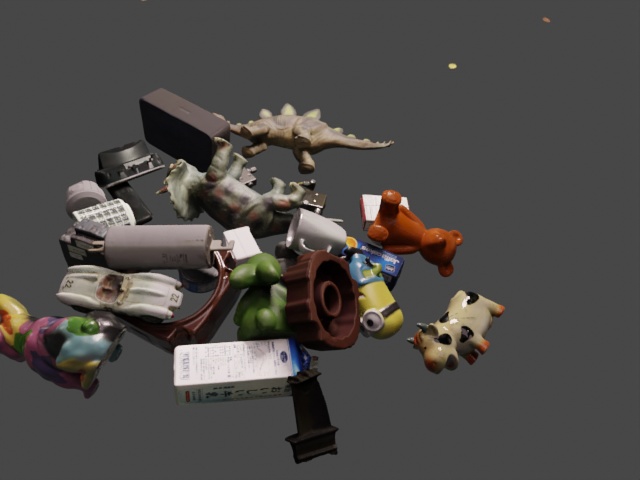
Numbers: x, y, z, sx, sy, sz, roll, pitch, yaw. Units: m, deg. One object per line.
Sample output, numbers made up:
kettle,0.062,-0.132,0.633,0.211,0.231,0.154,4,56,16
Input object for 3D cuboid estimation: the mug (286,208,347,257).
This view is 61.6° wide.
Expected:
mug,-0.002,-0.003,1.037,0.107,0.080,0.110,16,27,-15

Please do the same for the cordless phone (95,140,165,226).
cordless phone,-0.398,-0.121,1.190,0.146,0.088,0.184,-27,67,-32

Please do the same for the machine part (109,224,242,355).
machine part,-0.259,0.085,0.957,0.201,0.087,0.201,24,60,14

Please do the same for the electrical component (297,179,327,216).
electrical component,-0.024,-0.093,1.237,0.078,0.045,0.102,17,45,9

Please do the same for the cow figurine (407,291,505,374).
cow figurine,0.248,0.168,0.998,0.127,0.085,0.195,32,51,13

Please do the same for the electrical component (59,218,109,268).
electrical component,-0.408,0.025,0.989,0.115,0.134,0.058,18,46,5

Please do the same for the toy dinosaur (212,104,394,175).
toy dinosaur,-0.042,-0.266,1.369,0.472,0.105,0.199,14,41,-3

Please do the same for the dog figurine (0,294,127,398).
dog figurine,-0.429,0.150,0.838,0.219,0.191,0.108,25,51,-7

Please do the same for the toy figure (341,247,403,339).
toy figure,0.094,0.100,1.016,0.089,0.082,0.180,-14,65,-14

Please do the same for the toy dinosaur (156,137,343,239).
toy dinosaur,-0.167,-0.076,1.145,0.405,0.131,0.192,31,87,5

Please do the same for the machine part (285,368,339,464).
machine part,-0.017,0.272,0.835,0.084,0.039,0.138,-8,89,-11

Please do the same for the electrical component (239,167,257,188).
electrical component,-0.182,-0.145,1.278,0.094,0.021,0.063,-28,56,-33

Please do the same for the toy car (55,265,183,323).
toy car,-0.323,0.086,0.874,0.202,0.056,0.073,7,59,5

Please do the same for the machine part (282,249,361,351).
machine part,0.006,0.105,0.916,0.056,0.179,0.179,-15,34,32

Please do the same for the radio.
radio,-0.322,-0.255,1.285,0.230,0.131,0.073,31,48,20

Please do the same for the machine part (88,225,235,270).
machine part,-0.267,0.013,0.906,0.243,0.079,0.079,1,45,0

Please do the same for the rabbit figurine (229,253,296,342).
rabbit figurine,-0.106,0.095,0.940,0.121,0.159,0.170,-13,60,5

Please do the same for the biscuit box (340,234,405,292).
biscuit box,0.070,0.037,1.112,0.203,0.059,0.063,23,46,12

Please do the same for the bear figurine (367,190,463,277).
bear figurine,0.204,-0.007,1.129,0.196,0.132,0.120,23,78,11

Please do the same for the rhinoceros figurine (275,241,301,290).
rhinoceros figurine,-0.031,0.075,1.048,0.112,0.073,0.190,-27,55,-30
